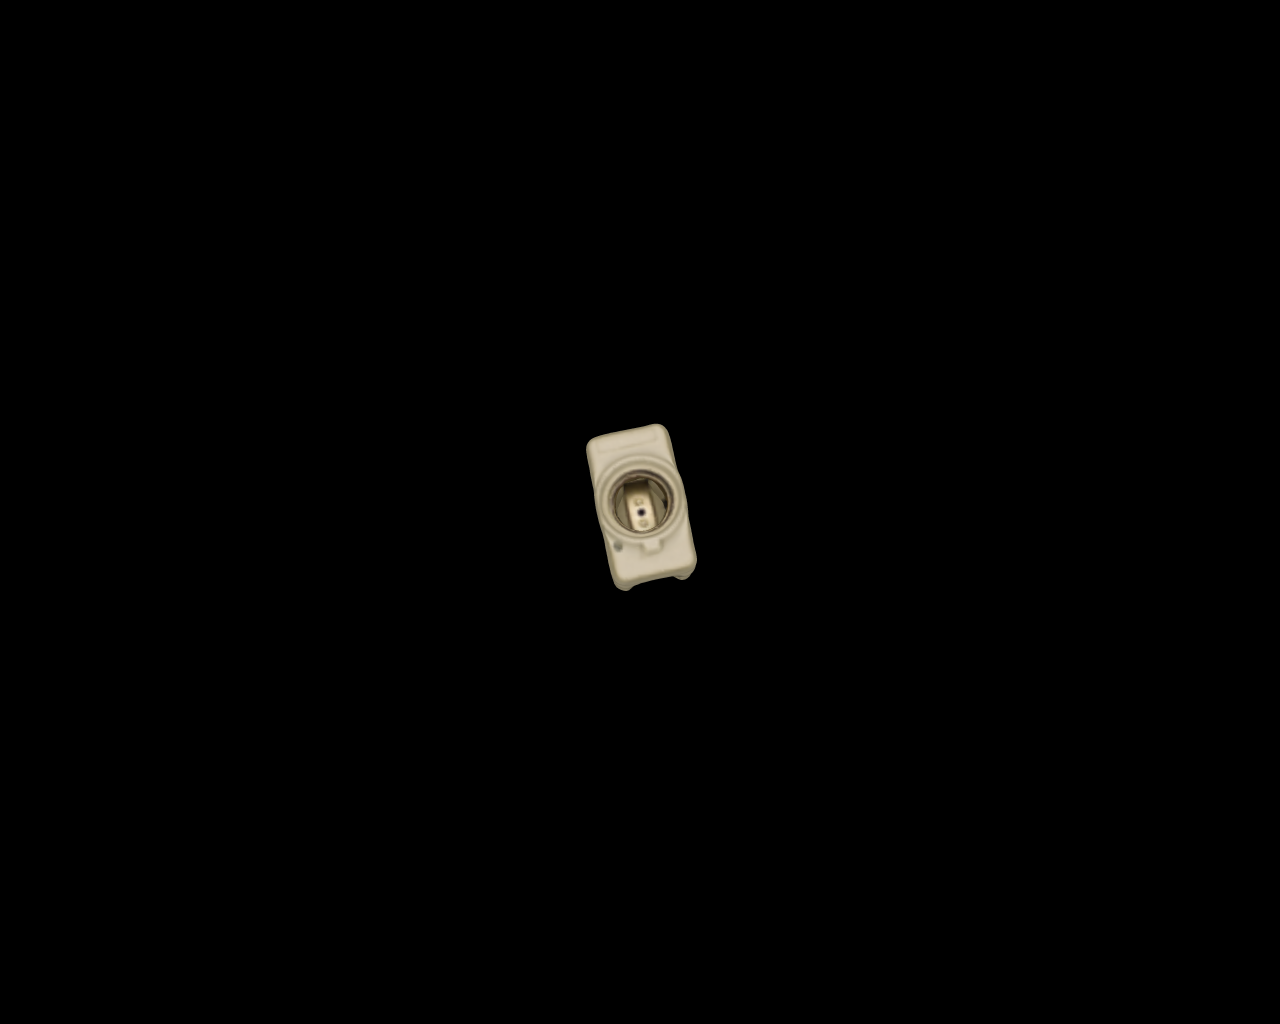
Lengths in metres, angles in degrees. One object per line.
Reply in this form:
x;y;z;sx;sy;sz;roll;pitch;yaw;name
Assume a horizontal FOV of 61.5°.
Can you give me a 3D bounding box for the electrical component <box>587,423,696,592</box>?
0.001;-0.003;0.650;0.050;0.089;0.055;-11;-11;-2;electrical component
